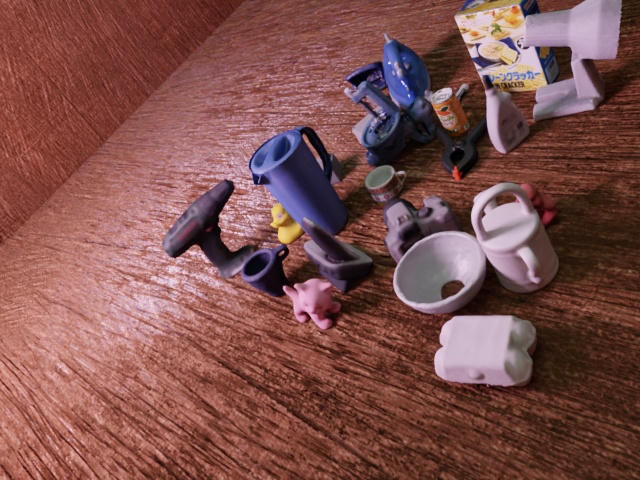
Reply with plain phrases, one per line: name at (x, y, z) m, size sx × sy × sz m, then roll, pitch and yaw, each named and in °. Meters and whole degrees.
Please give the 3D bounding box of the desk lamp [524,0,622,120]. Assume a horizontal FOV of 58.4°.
desk lamp at (0.491, -0.357, 1.106) m, size 0.202 × 0.214 × 0.118 m, roll -8°, pitch 45°, yaw 35°

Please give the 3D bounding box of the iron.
iron at (0.217, -0.446, 1.510) m, size 0.118 × 0.142 × 0.258 m, roll -26°, pitch 37°, yaw 17°

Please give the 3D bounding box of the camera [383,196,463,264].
camera at (0.181, -0.041, 1.122) m, size 0.143 × 0.101 × 0.136 m, roll -33°, pitch 35°, yaw 8°

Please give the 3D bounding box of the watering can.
watering can at (0.296, -0.015, 0.909) m, size 0.101 × 0.195 × 0.172 m, roll -44°, pitch 35°, yaw -8°

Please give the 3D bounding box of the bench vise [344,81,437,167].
bench vise at (0.160, -0.299, 1.327) m, size 0.207 × 0.220 × 0.121 m, roll -42°, pitch 35°, yaw -5°

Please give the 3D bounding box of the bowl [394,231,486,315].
bowl at (0.216, 0.068, 0.990) m, size 0.167 × 0.075 × 0.167 m, roll -23°, pitch 38°, yaw 20°

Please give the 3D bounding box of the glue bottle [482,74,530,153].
glue bottle at (0.360, -0.260, 1.146) m, size 0.078 × 0.174 × 0.037 m, roll -40°, pitch 35°, yaw -3°

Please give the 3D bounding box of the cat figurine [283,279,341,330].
cat figurine at (-0.019, 0.112, 1.111) m, size 0.127 × 0.118 × 0.067 m, roll 6°, pitch 54°, yaw 45°

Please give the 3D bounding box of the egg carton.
egg carton at (0.246, 0.167, 0.857) m, size 0.149 × 0.070 × 0.107 m, roll -7°, pitch 45°, yaw 36°

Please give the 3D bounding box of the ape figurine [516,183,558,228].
ape figurine at (0.364, -0.059, 0.988) m, size 0.077 × 0.092 × 0.076 m, roll -11°, pitch 43°, yaw 33°

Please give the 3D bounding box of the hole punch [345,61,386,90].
hole punch at (0.132, -0.480, 1.667) m, size 0.108 × 0.091 × 0.101 m, roll -21°, pitch 39°, yaw 23°

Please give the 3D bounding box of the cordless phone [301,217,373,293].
cordless phone at (0.011, 0.004, 1.147) m, size 0.094 × 0.186 × 0.147 m, roll -46°, pitch 36°, yaw -11°

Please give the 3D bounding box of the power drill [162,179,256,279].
power drill at (-0.249, -0.013, 1.374) m, size 0.229 × 0.209 × 0.075 m, roll -36°, pitch 35°, yaw 3°

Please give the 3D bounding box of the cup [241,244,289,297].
cup at (-0.101, 0.070, 1.249) m, size 0.118 × 0.095 × 0.091 m, roll -40°, pitch 35°, yaw -2°

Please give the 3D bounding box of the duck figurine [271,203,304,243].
duck figurine at (-0.079, -0.056, 1.380) m, size 0.077 × 0.086 × 0.105 m, roll 7°, pitch 54°, yaw 45°
